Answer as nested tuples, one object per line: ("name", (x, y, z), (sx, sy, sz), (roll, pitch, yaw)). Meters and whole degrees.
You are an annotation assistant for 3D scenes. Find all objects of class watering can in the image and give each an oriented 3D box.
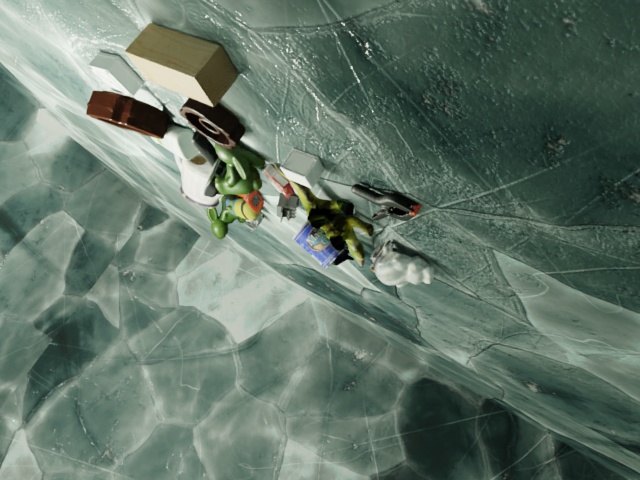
("watering can", (-0.365, -0.194, 1.730), (0.350, 0.106, 0.219), (34, 136, 17))

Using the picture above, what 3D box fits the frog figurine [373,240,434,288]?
("frog figurine", (0.232, 0.087, 1.425), (0.161, 0.124, 0.134), (38, 150, 28))

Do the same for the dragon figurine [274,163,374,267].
("dragon figurine", (0.004, -0.073, 1.443), (0.407, 0.123, 0.243), (46, 172, -14))
